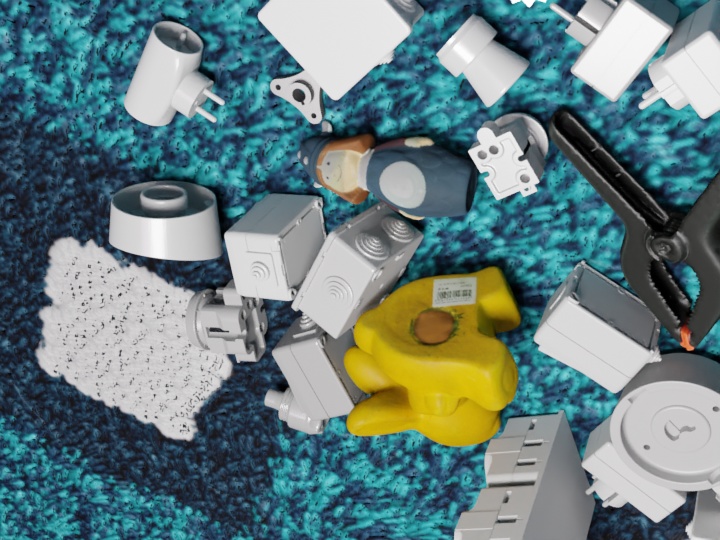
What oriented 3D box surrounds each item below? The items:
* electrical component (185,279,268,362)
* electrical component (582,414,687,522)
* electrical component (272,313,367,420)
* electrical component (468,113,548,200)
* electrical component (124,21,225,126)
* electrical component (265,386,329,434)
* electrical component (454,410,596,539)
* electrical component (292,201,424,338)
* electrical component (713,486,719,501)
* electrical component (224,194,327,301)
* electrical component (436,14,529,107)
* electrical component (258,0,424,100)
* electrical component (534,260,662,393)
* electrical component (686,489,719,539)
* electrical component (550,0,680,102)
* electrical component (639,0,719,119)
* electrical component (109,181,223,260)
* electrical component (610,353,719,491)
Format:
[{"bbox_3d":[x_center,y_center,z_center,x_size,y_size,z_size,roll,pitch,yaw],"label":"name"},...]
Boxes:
[{"bbox_3d":[-0.125,0.046,0.997,0.057,0.058,0.078,1,120,20],"label":"electrical component"},{"bbox_3d":[0.228,0.180,0.933,0.083,0.047,0.075,37,127,-2],"label":"electrical component"},{"bbox_3d":[-0.036,0.080,0.976,0.061,0.061,0.096,-17,112,30],"label":"electrical component"},{"bbox_3d":[0.115,-0.089,0.812,0.048,0.055,0.066,-23,108,32],"label":"electrical component"},{"bbox_3d":[-0.149,-0.153,0.895,0.079,0.043,0.077,34,127,1],"label":"electrical component"},{"bbox_3d":[-0.060,0.130,1.029,0.062,0.043,0.043,16,124,15],"label":"electrical component"},{"bbox_3d":[0.140,0.218,0.907,0.060,0.186,0.105,-10,115,28],"label":"electrical component"},{"bbox_3d":[0.000,0.000,0.890,0.048,0.100,0.099,39,128,13],"label":"electrical component"},{"bbox_3d":[0.325,0.170,0.870,0.042,0.081,0.064,45,155,-7],"label":"electrical component"},{"bbox_3d":[-0.075,-0.018,0.912,0.061,0.096,0.061,5,121,25],"label":"electrical component"},{"bbox_3d":[0.090,-0.154,0.790,0.055,0.045,0.045,42,126,-5],"label":"electrical component"},{"bbox_3d":[-0.012,-0.192,0.808,0.099,0.048,0.100,47,126,-8],"label":"electrical component"},{"bbox_3d":[0.195,0.051,0.860,0.096,0.061,0.061,33,127,1],"label":"electrical component"},{"bbox_3d":[0.321,0.229,0.892,0.100,0.100,0.048,7,109,19],"label":"electrical component"},{"bbox_3d":[0.169,-0.170,0.745,0.077,0.047,0.065,35,127,0],"label":"electrical component"},{"bbox_3d":[0.220,-0.133,0.723,0.076,0.083,0.047,-35,102,35],"label":"electrical component"},{"bbox_3d":[-0.170,-0.039,0.943,0.099,0.099,0.064,11,117,17],"label":"electrical component"},{"bbox_3d":[0.262,0.118,0.872,0.108,0.060,0.108,11,123,17],"label":"electrical component"}]
